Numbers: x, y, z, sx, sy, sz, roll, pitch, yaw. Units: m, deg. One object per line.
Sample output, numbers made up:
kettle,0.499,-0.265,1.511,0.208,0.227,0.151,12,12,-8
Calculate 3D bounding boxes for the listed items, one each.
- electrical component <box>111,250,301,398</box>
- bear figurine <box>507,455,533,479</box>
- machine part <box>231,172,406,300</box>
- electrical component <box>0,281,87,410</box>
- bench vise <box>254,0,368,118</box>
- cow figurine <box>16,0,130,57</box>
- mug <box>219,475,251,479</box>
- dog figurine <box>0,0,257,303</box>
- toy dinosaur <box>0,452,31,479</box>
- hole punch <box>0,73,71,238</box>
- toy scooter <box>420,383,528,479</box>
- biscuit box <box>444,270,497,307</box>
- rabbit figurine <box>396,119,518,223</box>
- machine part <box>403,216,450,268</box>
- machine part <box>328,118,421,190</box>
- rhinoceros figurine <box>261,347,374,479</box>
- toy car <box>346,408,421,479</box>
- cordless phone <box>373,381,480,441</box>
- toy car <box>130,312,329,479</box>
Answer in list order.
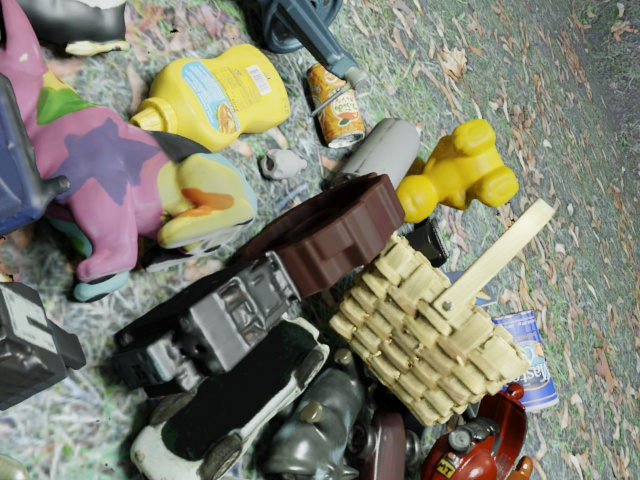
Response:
electrical component,-0.097,0.070,0.437,0.134,0.115,0.058,-38,101,-50
bear figurine,0.227,0.358,0.691,0.132,0.120,0.196,18,18,5
machine part,-0.001,-0.002,0.533,0.056,0.179,0.179,60,41,-12
electrical component,-0.203,0.066,0.352,0.048,0.119,0.075,-26,71,-11
bench vise,-0.032,-0.273,0.632,0.241,0.129,0.223,54,17,13
cow figurine,-0.239,-0.199,0.434,0.167,0.068,0.098,-12,89,-49
mug,-0.060,0.238,0.412,0.080,0.107,0.109,16,60,-42
dog figurine,-0.170,-0.076,0.412,0.191,0.108,0.219,-25,88,-24
toy dinosaur,-0.164,0.254,0.291,0.404,0.131,0.192,46,44,-16
hole punch,-0.236,-0.048,0.306,0.092,0.142,0.115,93,-26,-84
toy scooter,0.190,0.235,0.625,0.184,0.075,0.135,0,111,-46
biscuit box,0.180,0.080,0.778,0.202,0.063,0.059,-2,74,-49
rabbit figurine,0.170,-0.088,0.785,0.121,0.173,0.162,58,-3,-14
machine part,0.151,0.011,0.795,0.139,0.039,0.084,-13,89,-51
machine part,0.078,-0.098,0.729,0.079,0.079,0.243,54,42,-18
rhinoceros figurine,-0.006,0.192,0.524,0.112,0.073,0.190,64,35,-26
toy car,0.059,0.284,0.566,0.089,0.053,0.202,20,63,-32
cordless phone,0.161,0.213,0.689,0.184,0.089,0.146,55,42,-22
toy car,-0.069,0.132,0.465,0.074,0.056,0.202,36,43,16
